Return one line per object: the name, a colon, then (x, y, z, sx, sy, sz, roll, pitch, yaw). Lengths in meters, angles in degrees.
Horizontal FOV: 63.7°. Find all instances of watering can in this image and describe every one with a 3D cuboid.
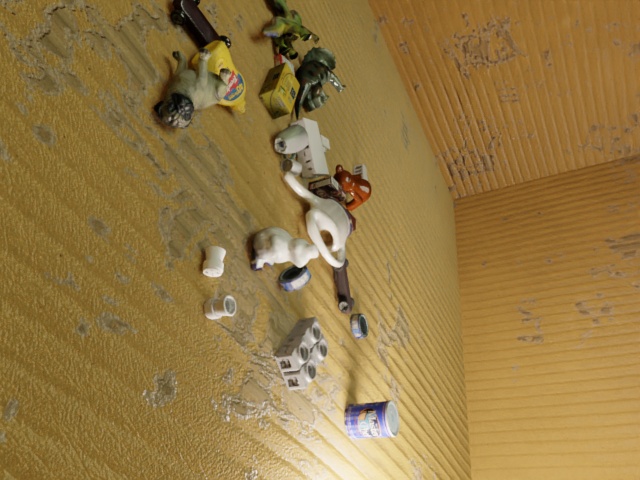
watering can: (0.005, -0.083, 1.649, 0.345, 0.103, 0.228, 64, 26, -9)

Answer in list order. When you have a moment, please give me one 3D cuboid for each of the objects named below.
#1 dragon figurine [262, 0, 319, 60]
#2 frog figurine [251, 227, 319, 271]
dragon figurine: (-0.138, -0.758, 1.758, 0.244, 0.121, 0.413, 59, 22, 5)
frog figurine: (-0.089, 0.015, 1.320, 0.136, 0.158, 0.124, 23, 55, -61)
